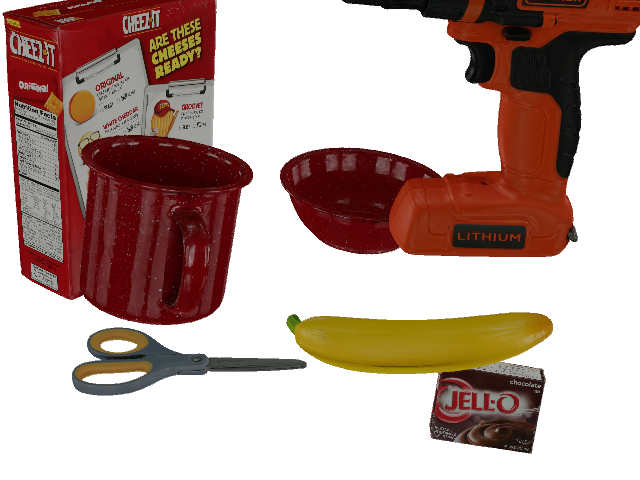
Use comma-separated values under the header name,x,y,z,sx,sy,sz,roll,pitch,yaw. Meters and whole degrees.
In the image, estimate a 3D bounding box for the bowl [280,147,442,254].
name,x,y,z,sx,sy,sz,roll,pitch,yaw
bowl,0.040,-0.032,1.010,0.162,0.055,0.162,5,27,-3

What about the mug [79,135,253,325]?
name,x,y,z,sx,sy,sz,roll,pitch,yaw
mug,-0.083,-0.001,0.578,0.093,0.081,0.117,0,23,-27

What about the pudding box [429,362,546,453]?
name,x,y,z,sx,sy,sz,roll,pitch,yaw
pudding box,0.180,0.176,1.157,0.113,0.090,0.039,7,21,3

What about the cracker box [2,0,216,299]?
name,x,y,z,sx,sy,sz,roll,pitch,yaw
cracker box,-0.161,-0.083,0.840,0.072,0.214,0.163,20,29,31

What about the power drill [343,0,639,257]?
name,x,y,z,sx,sy,sz,roll,pitch,yaw
power drill,0.084,-0.081,0.579,0.184,0.188,0.057,2,35,-5

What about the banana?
name,x,y,z,sx,sy,sz,roll,pitch,yaw
banana,0.065,0.068,0.760,0.198,0.037,0.069,1,29,12

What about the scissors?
name,x,y,z,sx,sy,sz,roll,pitch,yaw
scissors,-0.122,0.101,0.956,0.201,0.016,0.096,-7,32,-18
